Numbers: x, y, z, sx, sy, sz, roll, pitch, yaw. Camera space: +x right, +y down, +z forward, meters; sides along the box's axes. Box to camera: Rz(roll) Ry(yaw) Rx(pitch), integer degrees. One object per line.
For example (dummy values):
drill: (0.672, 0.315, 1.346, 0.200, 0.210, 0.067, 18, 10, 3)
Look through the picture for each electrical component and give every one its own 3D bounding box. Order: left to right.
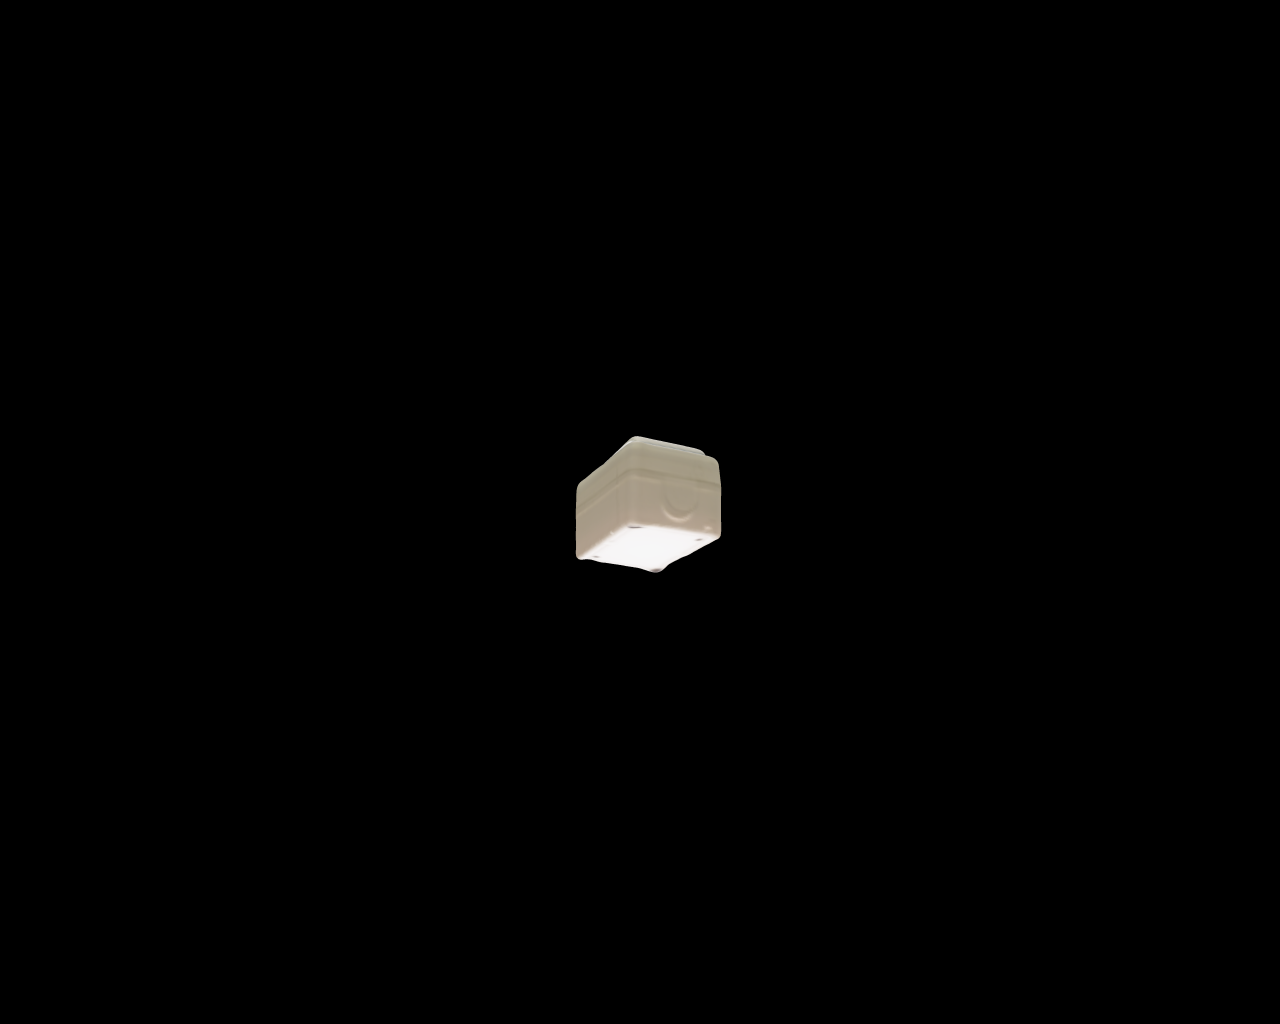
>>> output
electrical component: (0.001, -0.003, 0.650, 0.062, 0.061, 0.096, 10, -22, -26)
